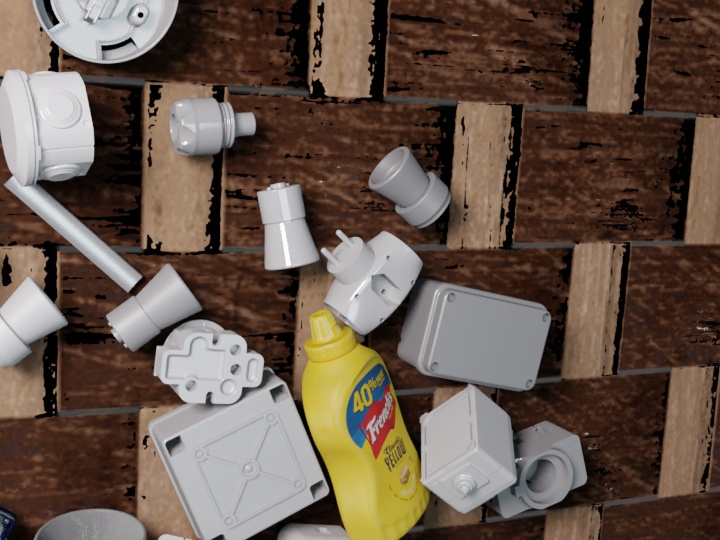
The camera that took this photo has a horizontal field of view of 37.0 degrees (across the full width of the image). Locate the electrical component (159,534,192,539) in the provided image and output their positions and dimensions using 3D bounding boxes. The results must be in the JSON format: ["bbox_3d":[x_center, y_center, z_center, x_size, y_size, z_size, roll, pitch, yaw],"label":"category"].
[{"bbox_3d":[-0.117,0.246,0.817,0.089,0.050,0.055,14,128,-4],"label":"electrical component"}]

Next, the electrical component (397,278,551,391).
[{"bbox_3d":[0.098,0.055,0.918,0.113,0.057,0.078,12,93,-24],"label":"electrical component"}]

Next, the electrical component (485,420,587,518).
[{"bbox_3d":[0.152,0.178,0.961,0.089,0.056,0.050,-19,105,-19],"label":"electrical component"}]

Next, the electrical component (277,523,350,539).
[{"bbox_3d":[-0.046,0.261,0.893,0.059,0.054,0.095,9,95,-24],"label":"electrical component"}]

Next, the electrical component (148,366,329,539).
[{"bbox_3d":[-0.095,0.149,0.853,0.109,0.056,0.108,-26,107,-17],"label":"electrical component"}]

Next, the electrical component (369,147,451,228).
[{"bbox_3d":[0.041,-0.067,0.882,0.055,0.045,0.045,41,82,-23],"label":"electrical component"}]

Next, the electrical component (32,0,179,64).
[{"bbox_3d":[-0.182,-0.195,0.758,0.099,0.064,0.099,-4,100,-22],"label":"electrical component"}]

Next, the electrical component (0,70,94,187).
[{"bbox_3d":[-0.220,-0.100,0.750,0.051,0.080,0.080,-9,102,-26],"label":"electrical component"}]

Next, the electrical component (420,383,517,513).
[{"bbox_3d":[0.093,0.157,0.904,0.062,0.096,0.061,-38,115,25],"label":"electrical component"}]

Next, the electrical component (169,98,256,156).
[{"bbox_3d":[-0.111,-0.109,0.813,0.062,0.043,0.043,-6,101,-23],"label":"electrical component"}]

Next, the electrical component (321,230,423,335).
[{"bbox_3d":[0.000,0.000,0.873,0.077,0.043,0.079,-50,121,-8],"label":"electrical component"}]

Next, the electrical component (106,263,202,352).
[{"bbox_3d":[-0.159,0.031,0.817,0.065,0.044,0.044,-37,110,-9],"label":"electrical component"}]

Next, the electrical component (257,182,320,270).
[{"bbox_3d":[-0.059,-0.036,0.848,0.044,0.044,0.065,-13,98,-20],"label":"electrical component"}]

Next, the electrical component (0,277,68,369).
[{"bbox_3d":[-0.247,0.039,0.779,0.055,0.045,0.045,-40,111,-12],"label":"electrical component"}]

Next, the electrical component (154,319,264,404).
[{"bbox_3d":[-0.121,0.070,0.830,0.078,0.057,0.058,5,96,-23],"label":"electrical component"}]
